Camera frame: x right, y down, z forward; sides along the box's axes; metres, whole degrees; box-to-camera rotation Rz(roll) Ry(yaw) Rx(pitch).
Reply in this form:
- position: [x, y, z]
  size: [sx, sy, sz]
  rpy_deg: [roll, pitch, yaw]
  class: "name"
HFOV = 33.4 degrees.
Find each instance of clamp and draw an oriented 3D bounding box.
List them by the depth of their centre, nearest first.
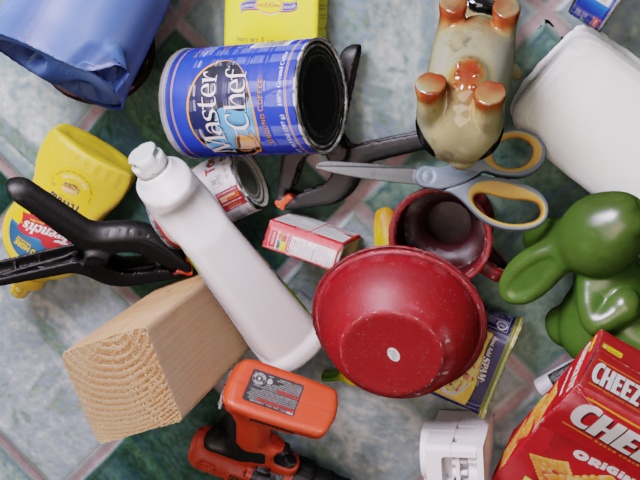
- position: [0.028, -0.084, 1.007]
  size: [0.120, 0.039, 0.172]
  rpy_deg: [40, 113, 10]
  class: "clamp"
- position: [-0.230, 0.013, 1.050]
  size: [0.209, 0.036, 0.165]
  rpy_deg: [15, 140, -29]
  class: "clamp"

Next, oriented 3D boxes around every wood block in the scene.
- position: [-0.145, 0.102, 1.012]
  size: [0.090, 0.206, 0.091]
  rpy_deg: [-19, 98, 19]
  class: "wood block"

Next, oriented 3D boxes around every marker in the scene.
- position: [0.257, 0.111, 1.003]
  size: [0.121, 0.020, 0.020]
  rpy_deg: [-34, 93, 21]
  class: "marker"

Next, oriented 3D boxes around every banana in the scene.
- position: [0.057, 0.068, 1.038]
  size: [0.069, 0.037, 0.198]
  rpy_deg: [21, 108, 8]
  class: "banana"

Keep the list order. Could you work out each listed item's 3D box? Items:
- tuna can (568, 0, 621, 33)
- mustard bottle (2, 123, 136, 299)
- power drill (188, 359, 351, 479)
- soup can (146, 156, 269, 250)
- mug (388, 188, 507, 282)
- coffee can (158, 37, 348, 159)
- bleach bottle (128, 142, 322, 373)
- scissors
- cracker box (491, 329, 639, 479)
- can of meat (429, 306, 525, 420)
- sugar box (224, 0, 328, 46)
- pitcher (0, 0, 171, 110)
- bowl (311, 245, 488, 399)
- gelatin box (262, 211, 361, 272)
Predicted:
- position: [0.243, -0.218, 0.888]
  size: [0.034, 0.086, 0.086]
  rpy_deg: [33, 110, 6]
  class: "tuna can"
- position: [-0.271, -0.018, 1.095]
  size: [0.096, 0.058, 0.192]
  rpy_deg: [31, 111, -8]
  class: "mustard bottle"
- position: [-0.035, 0.201, 1.044]
  size: [0.184, 0.057, 0.188]
  rpy_deg: [18, 141, 2]
  class: "power drill"
- position: [-0.109, -0.041, 1.040]
  size: [0.102, 0.068, 0.068]
  rpy_deg: [-24, 96, 19]
  class: "soup can"
- position: [0.125, -0.004, 0.977]
  size: [0.117, 0.081, 0.093]
  rpy_deg: [35, 110, 5]
  class: "mug"
- position: [-0.059, -0.126, 0.962]
  size: [0.140, 0.102, 0.103]
  rpy_deg: [1, 104, 27]
  class: "coffee can"
- position: [-0.090, 0.013, 0.974]
  size: [0.068, 0.103, 0.250]
  rpy_deg: [-40, 126, -7]
  class: "bleach bottle"
- position: [0.106, -0.070, 0.919]
  size: [0.202, 0.016, 0.096]
  rpy_deg: [22, 88, 5]
  class: "scissors"
- position: [0.265, 0.191, 0.939]
  size: [0.164, 0.072, 0.214]
  rpy_deg: [29, 146, 7]
  class: "cracker box"
- position: [0.136, 0.107, 1.016]
  size: [0.084, 0.057, 0.102]
  rpy_deg: [22, 109, 11]
  class: "can of meat"
- position: [-0.038, -0.264, 0.975]
  size: [0.093, 0.048, 0.176]
  rpy_deg: [5, 106, 14]
  class: "sugar box"
- position: [-0.190, -0.250, 0.944]
  size: [0.149, 0.145, 0.243]
  rpy_deg: [27, 82, -5]
  class: "pitcher"
- position: [0.067, 0.087, 0.952]
  size: [0.162, 0.055, 0.162]
  rpy_deg: [6, 121, 10]
  class: "bowl"
- position: [-0.007, 0.001, 1.010]
  size: [0.073, 0.089, 0.030]
  rpy_deg: [19, 100, 10]
  class: "gelatin box"
